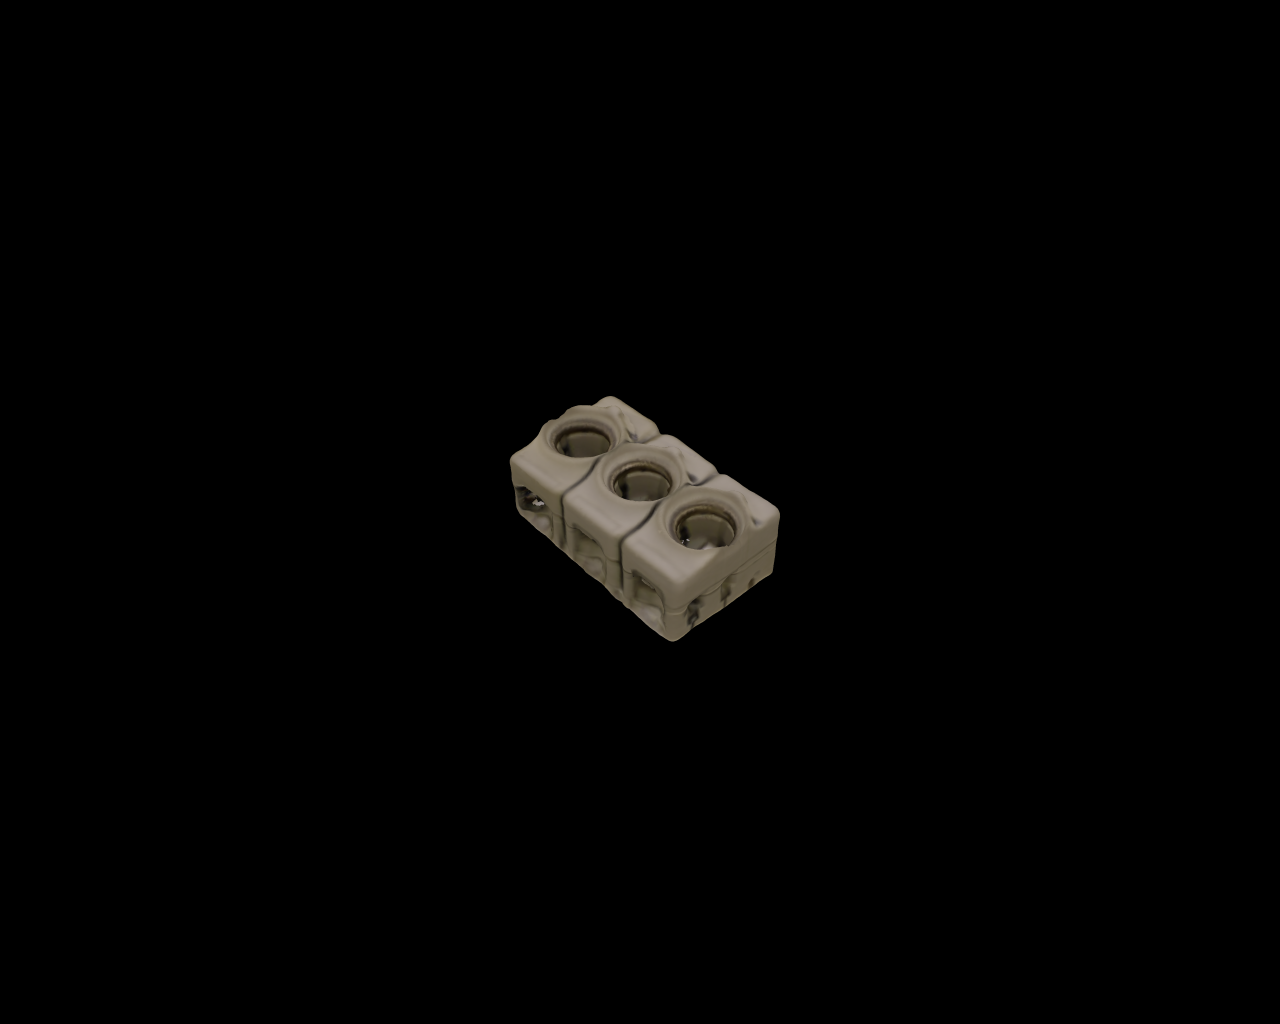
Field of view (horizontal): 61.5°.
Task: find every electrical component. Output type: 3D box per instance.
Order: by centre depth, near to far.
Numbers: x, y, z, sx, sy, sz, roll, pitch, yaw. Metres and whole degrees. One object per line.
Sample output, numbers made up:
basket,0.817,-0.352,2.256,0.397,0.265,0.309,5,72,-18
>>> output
electrical component,0.001,-0.003,0.650,0.090,0.061,0.150,-33,54,-29
